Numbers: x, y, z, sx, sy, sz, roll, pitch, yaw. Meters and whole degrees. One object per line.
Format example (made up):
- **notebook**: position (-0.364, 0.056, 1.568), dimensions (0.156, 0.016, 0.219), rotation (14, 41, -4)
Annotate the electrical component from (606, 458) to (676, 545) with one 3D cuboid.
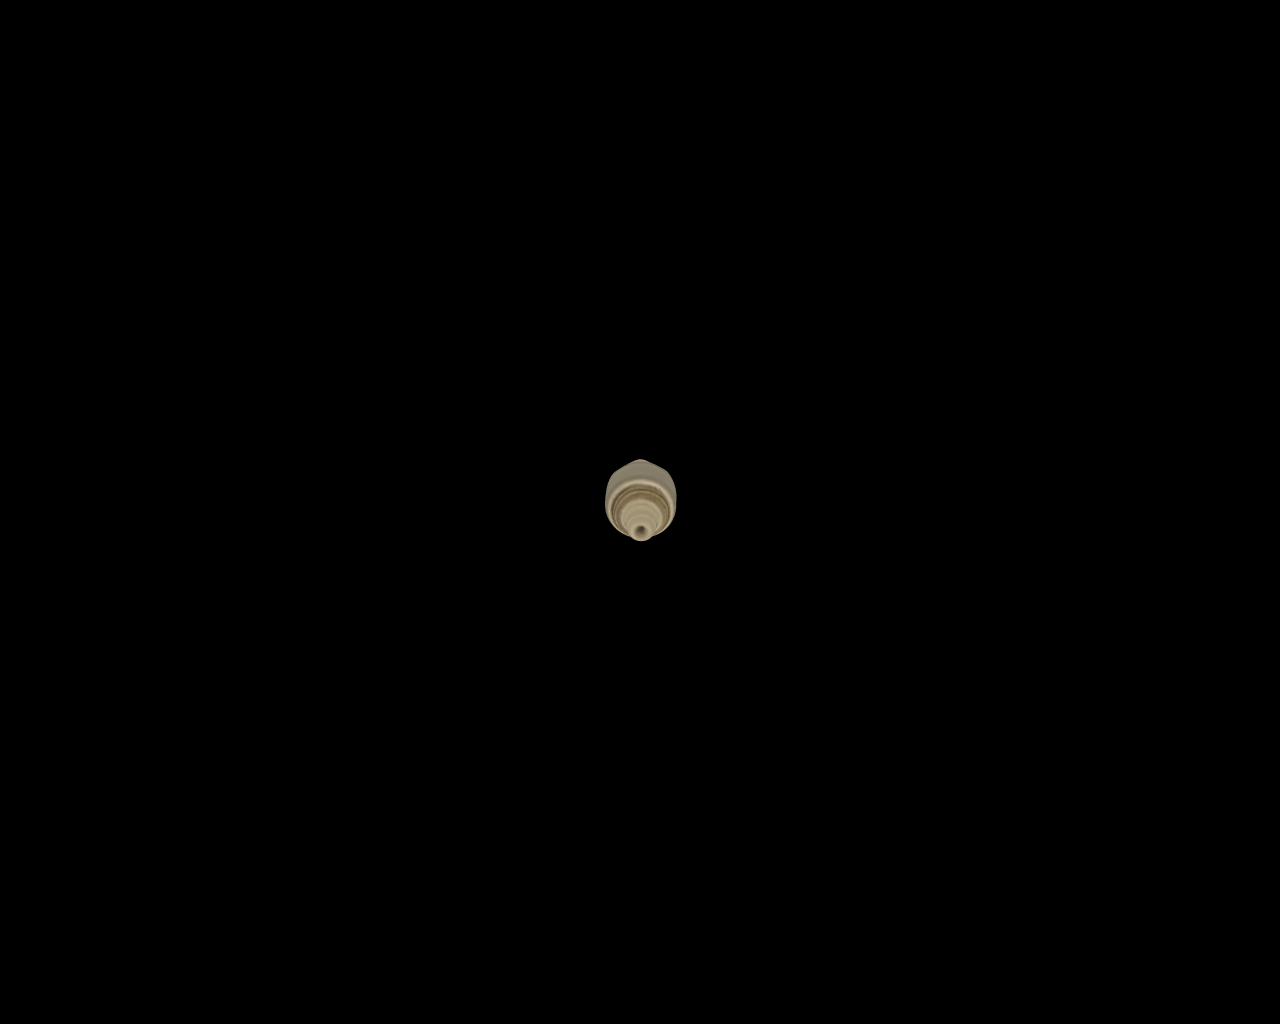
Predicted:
- **electrical component**: position (0.001, -0.003, 0.650), dimensions (0.043, 0.043, 0.062), rotation (0, 28, 0)
